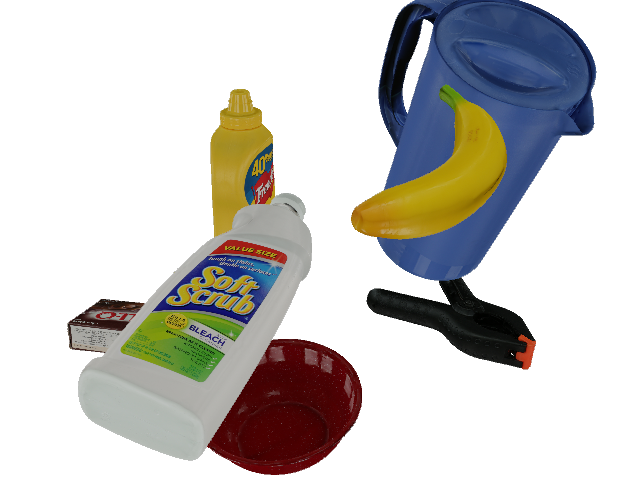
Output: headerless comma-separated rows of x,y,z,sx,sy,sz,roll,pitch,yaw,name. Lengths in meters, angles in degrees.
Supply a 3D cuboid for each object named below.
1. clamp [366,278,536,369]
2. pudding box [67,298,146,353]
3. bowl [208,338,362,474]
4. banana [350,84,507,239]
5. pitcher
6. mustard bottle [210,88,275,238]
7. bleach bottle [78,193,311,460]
0.144,0.071,1.047,0.172,0.039,0.120,27,38,31,clamp
-0.232,0.105,1.280,0.114,0.039,0.090,3,15,15,pudding box
-0.038,0.167,1.010,0.162,0.055,0.162,-5,38,4,bowl
0.083,-0.044,0.709,0.070,0.037,0.197,19,35,14,banana
0.119,-0.083,0.915,0.145,0.149,0.243,7,-40,-11,pitcher
-0.076,-0.056,1.066,0.058,0.192,0.096,7,25,19,mustard bottle
-0.078,0.046,0.819,0.102,0.068,0.250,21,45,9,bleach bottle
